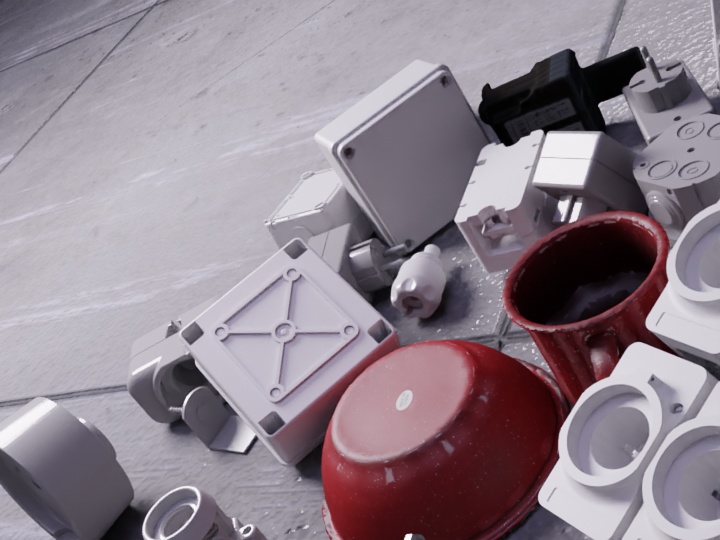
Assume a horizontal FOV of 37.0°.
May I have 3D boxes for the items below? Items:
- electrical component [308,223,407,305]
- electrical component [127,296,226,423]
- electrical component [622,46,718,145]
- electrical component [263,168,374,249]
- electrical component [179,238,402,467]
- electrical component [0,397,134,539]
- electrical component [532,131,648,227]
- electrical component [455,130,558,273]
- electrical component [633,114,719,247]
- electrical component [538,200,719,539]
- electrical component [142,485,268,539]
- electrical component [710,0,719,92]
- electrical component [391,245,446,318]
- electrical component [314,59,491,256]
[{"bbox_3d":[0.000,0.000,0.798,0.077,0.047,0.065,-20,32,23],"label":"electrical component"},{"bbox_3d":[-0.126,0.070,0.811,0.095,0.053,0.059,-29,29,9],"label":"electrical component"},{"bbox_3d":[0.209,-0.118,0.737,0.047,0.075,0.083,-25,30,15],"label":"electrical component"},{"bbox_3d":[-0.022,-0.044,0.880,0.062,0.061,0.096,-12,28,34],"label":"electrical component"},{"bbox_3d":[-0.043,0.053,0.710,0.109,0.056,0.109,-40,59,-12],"label":"electrical component"},{"bbox_3d":[-0.204,0.136,0.742,0.108,0.108,0.060,4,41,48],"label":"electrical component"},{"bbox_3d":[0.149,-0.044,0.705,0.047,0.066,0.076,10,80,51],"label":"electrical component"},{"bbox_3d":[0.109,-0.044,0.746,0.050,0.055,0.089,-13,35,33],"label":"electrical component"},{"bbox_3d":[0.213,-0.055,0.663,0.080,0.051,0.080,-25,30,16],"label":"electrical component"},{"bbox_3d":[0.171,0.052,0.478,0.186,0.060,0.105,-57,32,-5],"label":"electrical component"},{"bbox_3d":[-0.097,0.162,0.643,0.066,0.055,0.048,-32,29,3],"label":"electrical component"},{"bbox_3d":[0.270,-0.176,0.741,0.048,0.099,0.099,-3,40,23],"label":"electrical component"},{"bbox_3d":[0.044,0.005,0.760,0.035,0.035,0.061,-15,32,30],"label":"electrical component"},{"bbox_3d":[0.040,-0.087,0.827,0.109,0.108,0.056,-37,27,-6],"label":"electrical component"}]
